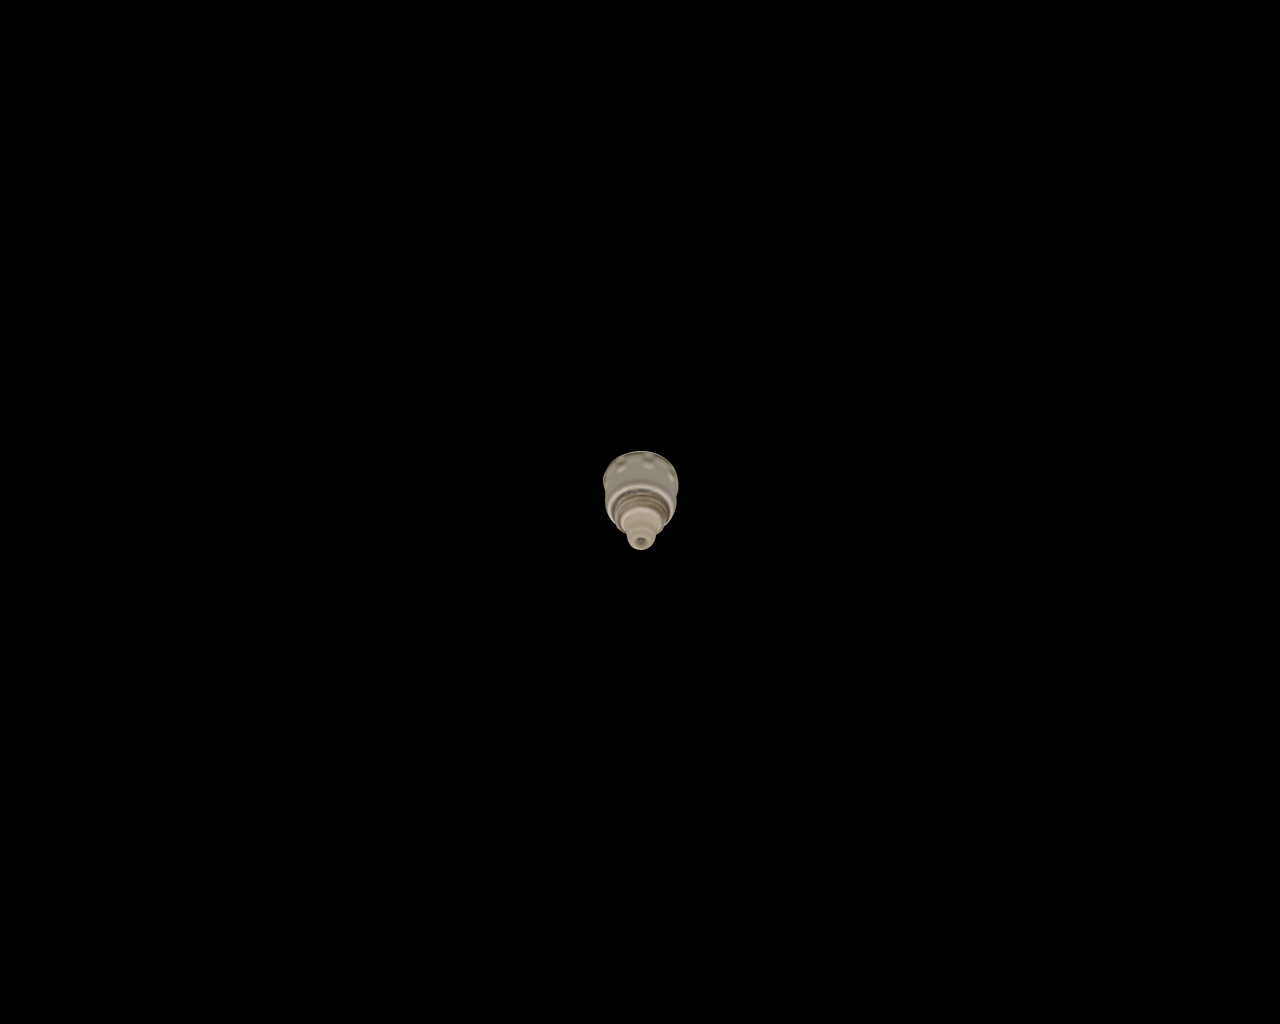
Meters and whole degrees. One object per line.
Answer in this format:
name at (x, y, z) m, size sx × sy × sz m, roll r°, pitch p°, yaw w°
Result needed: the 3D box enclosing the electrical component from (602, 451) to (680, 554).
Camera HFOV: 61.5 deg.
electrical component at (0.001, -0.003, 0.650) m, size 0.048 × 0.048 × 0.062 m, roll 0°, pitch 44°, yaw 0°
